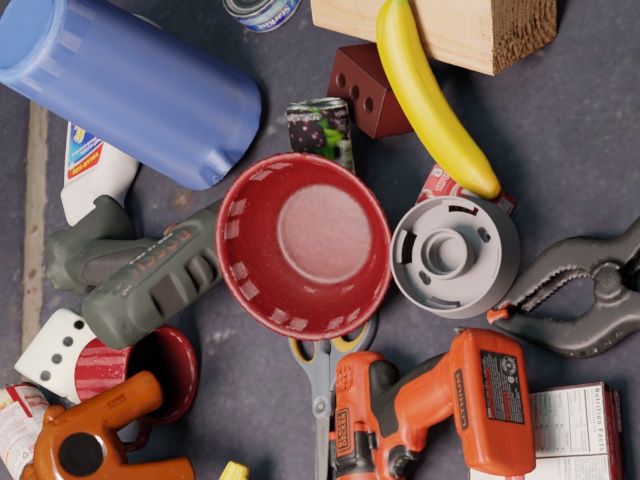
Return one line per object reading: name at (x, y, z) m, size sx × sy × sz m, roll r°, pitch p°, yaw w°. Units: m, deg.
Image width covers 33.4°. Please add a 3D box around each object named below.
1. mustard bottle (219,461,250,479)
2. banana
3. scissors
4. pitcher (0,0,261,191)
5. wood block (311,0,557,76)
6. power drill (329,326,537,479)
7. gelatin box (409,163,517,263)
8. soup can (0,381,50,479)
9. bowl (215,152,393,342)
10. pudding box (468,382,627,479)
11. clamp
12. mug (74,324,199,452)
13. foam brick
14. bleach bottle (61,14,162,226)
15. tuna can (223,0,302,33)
mustard bottle at (-0.098, 0.276, 0.877) m, size 0.058 × 0.096 × 0.191 m, roll 12°, pitch 79°, yaw 37°
banana at (0.089, -0.117, 0.872) m, size 0.037 × 0.070 × 0.198 m, roll -24°, pitch 85°, yaw -10°
scissors at (0.018, 0.129, 0.905) m, size 0.096 × 0.016 × 0.202 m, roll -27°, pitch 59°, yaw 25°
pitcher at (-0.186, -0.155, 1.019) m, size 0.149 × 0.242 × 0.145 m, roll -1°, pitch 70°, yaw 43°
wood block at (0.093, -0.220, 0.921) m, size 0.090 × 0.090 × 0.206 m, roll -34°, pitch 41°, yaw -32°
power drill at (0.074, 0.154, 0.791) m, size 0.188 × 0.057 × 0.184 m, roll -31°, pitch 55°, yaw 48°
gelatin box at (0.109, -0.011, 0.885) m, size 0.073 × 0.030 × 0.089 m, roll 29°, pitch 90°, yaw 39°
soup can at (-0.288, 0.198, 1.062) m, size 0.068 × 0.068 × 0.102 m, roll -52°, pitch 52°, yaw 7°
bowl at (-0.006, 0.001, 0.904) m, size 0.162 × 0.055 × 0.162 m, roll 6°, pitch 106°, yaw 21°
pudding box at (0.163, 0.155, 0.776) m, size 0.114 × 0.039 × 0.090 m, roll -11°, pitch 65°, yaw 30°
clamp at (0.222, 0.023, 0.786) m, size 0.210 × 0.036 × 0.164 m, roll -13°, pitch 65°, yaw 34°
mug at (-0.175, 0.138, 0.995) m, size 0.082 × 0.093 × 0.117 m, roll -8°, pitch 74°, yaw 39°
foam brick at (0.050, -0.134, 0.950) m, size 0.078 × 0.051 × 0.053 m, roll 46°, pitch 137°, yaw 39°
bleach bottle at (-0.226, -0.111, 1.146) m, size 0.103 × 0.068 × 0.251 m, roll -8°, pitch 70°, yaw 33°
tuna can at (-0.059, -0.260, 1.102) m, size 0.086 × 0.033 × 0.086 m, roll -14°, pitch 64°, yaw 31°
